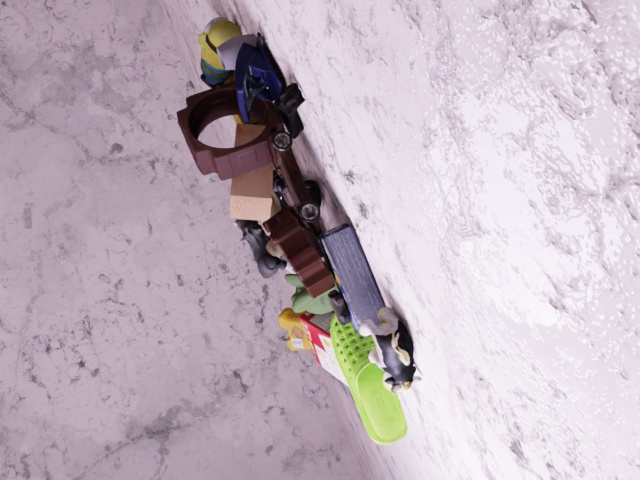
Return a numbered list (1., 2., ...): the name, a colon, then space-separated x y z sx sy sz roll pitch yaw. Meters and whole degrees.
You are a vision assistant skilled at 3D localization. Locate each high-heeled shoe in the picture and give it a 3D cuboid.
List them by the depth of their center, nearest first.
1. high-heeled shoe: -0.046 -0.127 1.142 0.249 0.086 0.145 148 129 -63

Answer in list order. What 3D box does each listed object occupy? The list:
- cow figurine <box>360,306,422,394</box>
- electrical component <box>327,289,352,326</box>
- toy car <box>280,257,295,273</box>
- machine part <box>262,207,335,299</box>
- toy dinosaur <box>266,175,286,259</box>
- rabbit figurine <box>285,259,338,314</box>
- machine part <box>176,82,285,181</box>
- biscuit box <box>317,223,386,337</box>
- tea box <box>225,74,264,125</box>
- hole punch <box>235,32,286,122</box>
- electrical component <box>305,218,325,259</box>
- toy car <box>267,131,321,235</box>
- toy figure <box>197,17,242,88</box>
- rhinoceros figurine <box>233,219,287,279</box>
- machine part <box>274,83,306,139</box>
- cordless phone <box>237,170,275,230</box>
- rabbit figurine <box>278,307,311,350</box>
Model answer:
1. cow figurine: 0.132 0.205 0.914 0.098 0.068 0.167 38 152 58
2. electrical component: 0.035 0.121 0.983 0.094 0.021 0.063 -154 41 -81
3. toy car: -0.048 0.086 1.454 0.202 0.056 0.073 49 -164 5
4. machine part: -0.037 0.027 0.986 0.179 0.056 0.179 57 176 5
5. toy dinosaur: -0.060 0.005 1.315 0.471 0.105 0.198 67 -172 22
6. rabbit figurine: 0.006 0.085 1.120 0.170 0.159 0.121 131 125 -63
7. machine part: -0.191 -0.238 1.164 0.201 0.201 0.087 61 166 27
8. biscuit box: 0.062 0.073 0.972 0.059 0.063 0.202 -157 44 -78
9. tea box: -0.187 -0.331 1.321 0.098 0.068 0.169 103 142 -75
10. hole punch: -0.123 -0.297 1.008 0.142 0.092 0.116 83 164 -71
11. electrical component: -0.003 -0.005 1.201 0.102 0.045 0.078 67 -161 7
12. toy car: -0.048 -0.102 0.975 0.089 0.053 0.202 127 123 -79
13. toy figure: -0.219 -0.411 1.193 0.089 0.082 0.180 28 147 -2
14. rhinoceros figurine: -0.155 0.009 1.337 0.190 0.073 0.112 62 -170 22
15. machine part: -0.052 -0.227 0.940 0.139 0.039 0.084 152 99 -82
16. cordless phone: -0.165 -0.101 1.455 0.088 0.147 0.184 103 162 -47
17. rabbit figurine: -0.009 0.213 1.488 0.162 0.173 0.121 -17 101 36
